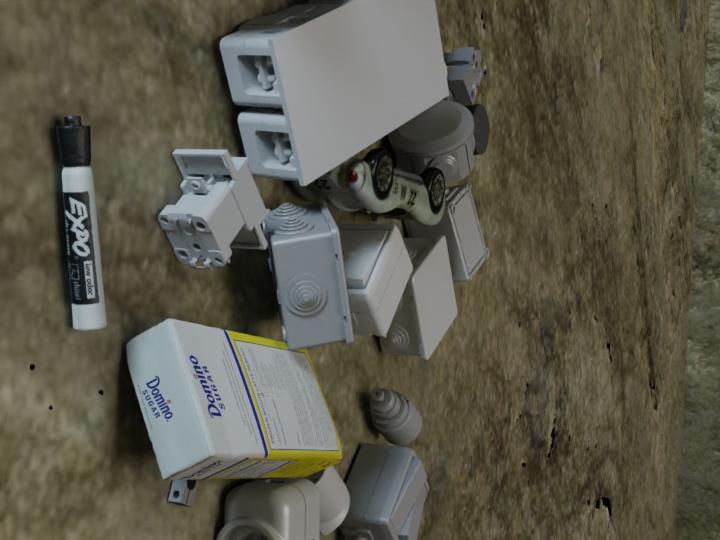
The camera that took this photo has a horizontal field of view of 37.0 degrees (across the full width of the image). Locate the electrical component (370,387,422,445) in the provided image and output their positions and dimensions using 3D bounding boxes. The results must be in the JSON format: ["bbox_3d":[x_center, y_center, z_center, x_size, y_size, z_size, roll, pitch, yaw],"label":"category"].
[{"bbox_3d":[0.029,0.130,0.984,0.078,0.040,0.040,56,43,-51],"label":"electrical component"}]

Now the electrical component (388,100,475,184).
[{"bbox_3d":[0.069,-0.119,1.007,0.051,0.080,0.080,75,30,-43],"label":"electrical component"}]

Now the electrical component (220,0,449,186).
[{"bbox_3d":[-0.016,-0.151,0.807,0.186,0.060,0.105,-37,126,-42],"label":"electrical component"}]

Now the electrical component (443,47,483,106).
[{"bbox_3d":[0.086,-0.190,1.063,0.048,0.055,0.066,59,41,-48],"label":"electrical component"}]

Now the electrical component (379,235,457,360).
[{"bbox_3d":[0.050,0.024,1.011,0.099,0.048,0.099,-50,135,-52],"label":"electrical component"}]

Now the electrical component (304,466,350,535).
[{"bbox_3d":[-0.033,0.178,0.855,0.081,0.043,0.043,64,38,-45],"label":"electrical component"}]

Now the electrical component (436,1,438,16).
[{"bbox_3d":[0.028,-0.209,0.945,0.138,0.052,0.073,-50,135,-51],"label":"electrical component"}]

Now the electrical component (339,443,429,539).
[{"bbox_3d":[0.021,0.210,0.950,0.096,0.061,0.061,-65,146,-40],"label":"electrical component"}]

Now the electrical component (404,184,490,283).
[{"bbox_3d":[0.080,-0.041,1.064,0.061,0.061,0.096,-46,125,-54],"label":"electrical component"}]

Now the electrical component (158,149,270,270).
[{"bbox_3d":[-0.097,-0.038,0.709,0.063,0.042,0.081,-61,143,-41],"label":"electrical component"}]

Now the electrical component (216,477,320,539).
[{"bbox_3d":[-0.066,0.201,0.776,0.059,0.054,0.095,-2,93,-64],"label":"electrical component"}]

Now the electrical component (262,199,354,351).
[{"bbox_3d":[-0.040,0.003,0.784,0.099,0.048,0.099,-118,-161,-70],"label":"electrical component"}]

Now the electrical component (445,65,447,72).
[{"bbox_3d":[0.052,-0.179,1.005,0.055,0.045,0.045,-40,127,-57],"label":"electrical component"}]

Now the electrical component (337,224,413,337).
[{"bbox_3d":[0.000,0.000,0.891,0.061,0.062,0.096,67,35,-41],"label":"electrical component"}]
